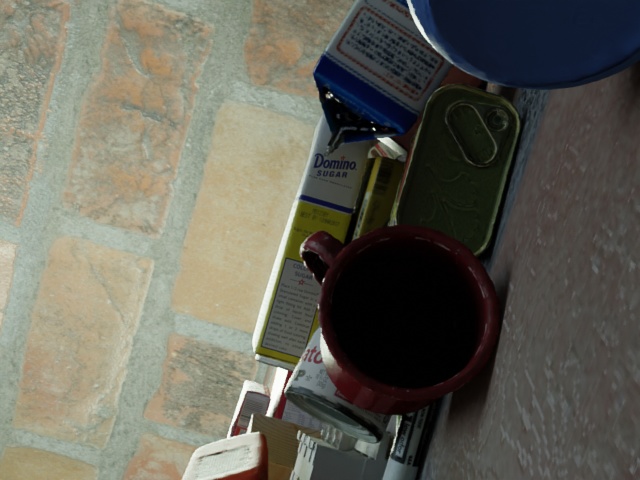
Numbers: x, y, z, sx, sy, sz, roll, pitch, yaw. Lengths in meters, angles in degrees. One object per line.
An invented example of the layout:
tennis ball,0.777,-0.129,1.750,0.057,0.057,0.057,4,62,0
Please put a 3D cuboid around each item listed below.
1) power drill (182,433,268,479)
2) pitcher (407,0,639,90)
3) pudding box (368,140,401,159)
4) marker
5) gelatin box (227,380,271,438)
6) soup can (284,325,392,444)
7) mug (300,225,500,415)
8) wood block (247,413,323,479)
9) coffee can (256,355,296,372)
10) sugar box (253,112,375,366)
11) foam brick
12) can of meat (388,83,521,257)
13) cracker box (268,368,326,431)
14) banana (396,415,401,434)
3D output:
power drill,-0.039,0.230,0.717,0.184,0.057,0.187,-125,19,-86
pitcher,0.105,-0.187,0.457,0.149,0.145,0.242,90,-173,-51
pudding box,0.066,-0.105,0.986,0.090,0.039,0.113,-39,11,12
marker,0.063,0.089,0.635,0.020,0.020,0.121,-137,62,-86
gelatin box,-0.077,0.194,1.097,0.073,0.030,0.089,-172,100,-86
soup can,0.030,0.065,0.660,0.102,0.068,0.068,-61,-1,-17
mug,0.034,0.041,0.579,0.093,0.117,0.081,-47,-10,-17
wood block,-0.050,0.280,0.990,0.091,0.090,0.206,-86,13,-75
coffee can,0.012,0.051,0.929,0.103,0.103,0.140,135,151,-83
sugar box,-0.005,0.001,0.778,0.093,0.048,0.176,161,127,-86
foam brick,0.078,-0.100,0.801,0.078,0.051,0.053,-56,3,-1
can of meat,0.078,-0.034,0.653,0.084,0.057,0.102,109,178,-81
cracker box,-0.024,0.187,1.148,0.164,0.072,0.213,114,172,-61
banana,0.043,0.095,0.768,0.198,0.037,0.069,144,142,-85
